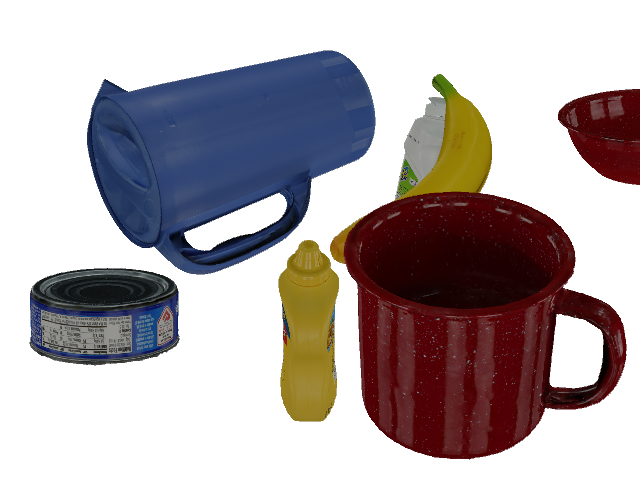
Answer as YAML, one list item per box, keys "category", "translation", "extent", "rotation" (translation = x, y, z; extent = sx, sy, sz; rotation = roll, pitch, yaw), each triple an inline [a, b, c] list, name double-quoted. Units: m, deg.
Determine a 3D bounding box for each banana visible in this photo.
- category: "banana"
  translation: [0.075, -0.040, 0.741]
  extent: [0.070, 0.037, 0.197]
  rotation: [22, 49, 13]

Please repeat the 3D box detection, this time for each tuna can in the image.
- category: "tuna can"
  translation: [-0.125, 0.042, 0.619]
  extent: [0.086, 0.034, 0.086]
  rotation: [2, 13, -1]

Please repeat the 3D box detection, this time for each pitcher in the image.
- category: "pitcher"
  translation: [-0.069, -0.081, 0.946]
  extent: [0.242, 0.149, 0.145]
  rotation: [-21, 32, -30]

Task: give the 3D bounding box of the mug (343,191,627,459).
- category: "mug"
  translation: [0.068, 0.039, 0.448]
  extent: [0.117, 0.081, 0.093]
  rotation: [10, 34, 20]

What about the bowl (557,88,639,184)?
- category: "bowl"
  translation: [0.299, -0.092, 0.974]
  extent: [0.162, 0.055, 0.162]
  rotation: [-4, 24, 2]

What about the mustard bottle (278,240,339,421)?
- category: "mustard bottle"
  translation: [-0.011, 0.080, 1.036]
  extent: [0.058, 0.192, 0.096]
  rotation: [2, 38, 1]

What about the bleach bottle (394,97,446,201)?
- category: "bleach bottle"
  translation: [0.123, -0.038, 1.234]
  extent: [0.068, 0.251, 0.103]
  rotation: [-1, 22, -22]
